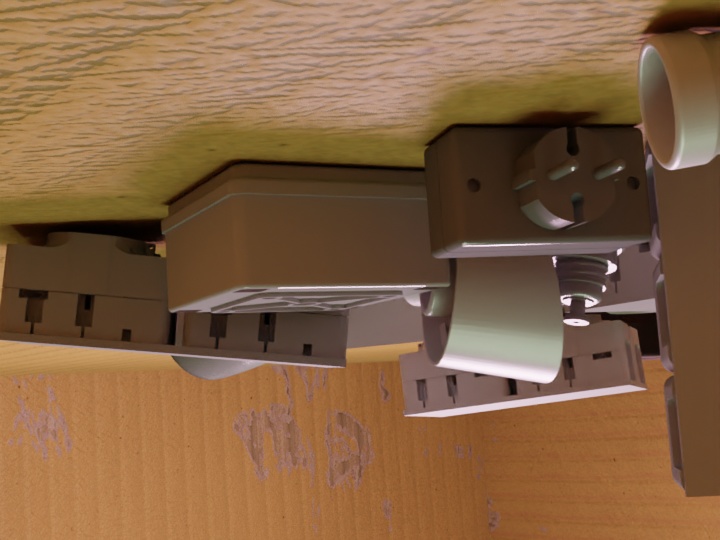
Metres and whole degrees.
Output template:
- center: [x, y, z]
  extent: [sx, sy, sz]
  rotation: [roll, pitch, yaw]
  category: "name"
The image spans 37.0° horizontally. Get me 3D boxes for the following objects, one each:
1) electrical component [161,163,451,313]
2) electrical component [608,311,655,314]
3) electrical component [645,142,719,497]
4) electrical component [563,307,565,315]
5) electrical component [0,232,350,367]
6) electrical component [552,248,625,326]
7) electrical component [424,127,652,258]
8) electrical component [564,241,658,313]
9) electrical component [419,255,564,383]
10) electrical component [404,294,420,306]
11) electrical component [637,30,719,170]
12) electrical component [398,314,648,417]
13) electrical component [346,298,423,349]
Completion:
- center: [-0.028, -0.011, 0.519]
  extent: [0.109, 0.056, 0.109]
  rotation: [0, 172, -27]
  category: "electrical component"
- center: [0.219, 0.005, 0.819]
  extent: [0.080, 0.051, 0.080]
  rotation: [-4, 173, 0]
  category: "electrical component"
- center: [0.172, 0.015, 0.450]
  extent: [0.089, 0.150, 0.062]
  rotation: [-5, 172, 11]
  category: "electrical component"
- center: [0.163, 0.008, 0.846]
  extent: [0.048, 0.048, 0.062]
  rotation: [-5, 166, 12]
  category: "electrical component"
- center: [-0.104, 0.020, 0.628]
  extent: [0.186, 0.060, 0.105]
  rotation: [5, 174, -7]
  category: "electrical component"
- center: [0.108, -0.012, 0.522]
  extent: [0.040, 0.078, 0.040]
  rotation: [7, 165, 2]
  category: "electrical component"
- center: [0.077, -0.034, 0.424]
  extent: [0.083, 0.047, 0.076]
  rotation: [-2, 173, -15]
  category: "electrical component"
- center: [0.200, -0.012, 0.613]
  extent: [0.150, 0.061, 0.089]
  rotation: [0, 172, -29]
  category: "electrical component"
- center: [0.065, 0.006, 0.544]
  extent: [0.064, 0.099, 0.099]
  rotation: [3, 172, -7]
  category: "electrical component"
- center: [0.052, -0.004, 0.639]
  extent: [0.047, 0.055, 0.055]
  rotation: [-3, 174, 28]
  category: "electrical component"
- center: [0.110, -0.053, 0.319]
  extent: [0.046, 0.040, 0.040]
  rotation: [-10, 173, 1]
  category: "electrical component"
- center: [0.138, 0.082, 0.911]
  extent: [0.186, 0.060, 0.105]
  rotation: [-11, 168, 21]
  category: "electrical component"
- center: [0.025, 0.025, 0.814]
  extent: [0.113, 0.057, 0.078]
  rotation: [-8, 180, 32]
  category: "electrical component"
